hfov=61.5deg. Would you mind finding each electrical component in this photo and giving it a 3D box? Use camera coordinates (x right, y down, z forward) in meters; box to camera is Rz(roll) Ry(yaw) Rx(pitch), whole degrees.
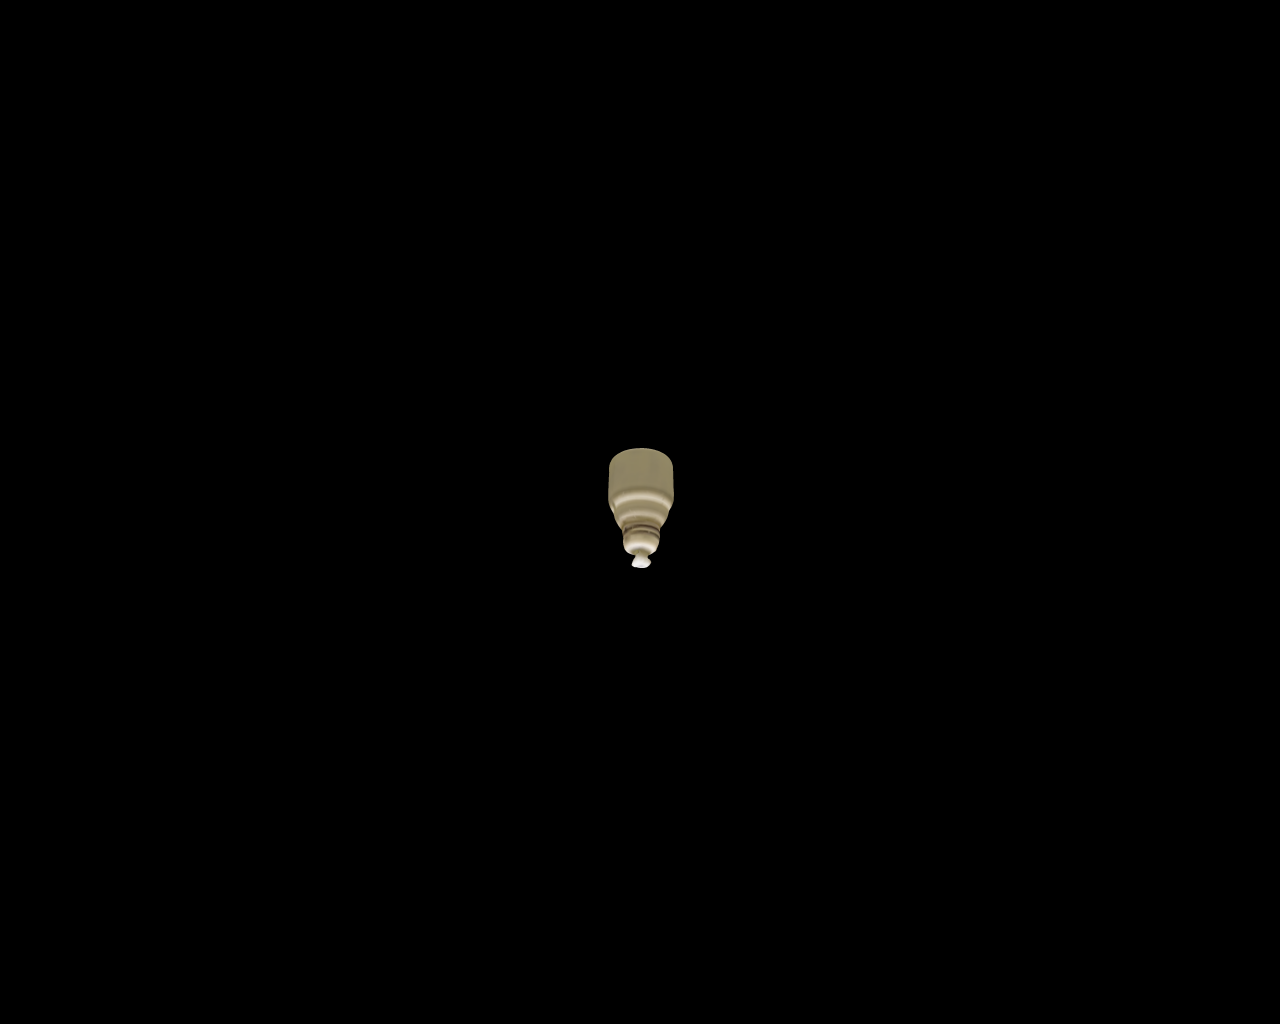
[{"bbox_3d":[0.001,-0.003,0.650,0.040,0.078,0.040,0,-28,0],"label":"electrical component"}]
